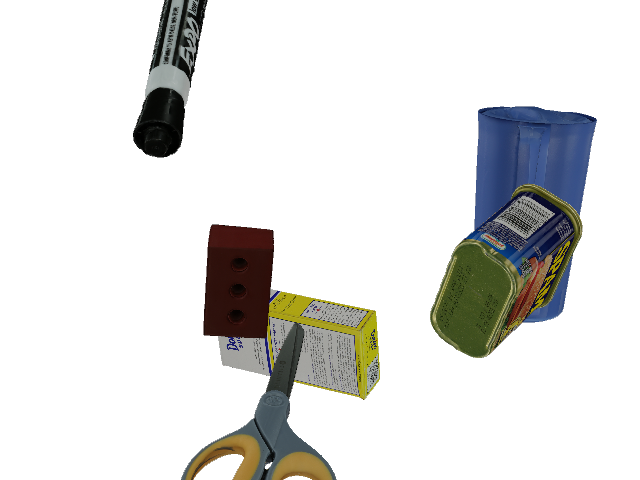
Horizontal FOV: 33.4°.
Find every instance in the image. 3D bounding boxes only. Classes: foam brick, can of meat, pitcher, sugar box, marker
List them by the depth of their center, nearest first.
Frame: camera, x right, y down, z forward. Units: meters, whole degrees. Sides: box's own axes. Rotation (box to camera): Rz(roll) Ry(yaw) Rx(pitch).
[{"bbox_3d":[-0.061,-0.077,0.446,0.020,0.121,0.020,1,-45,1],"label":"marker"},{"bbox_3d":[0.128,0.024,0.745,0.057,0.102,0.083,36,48,22],"label":"can of meat"},{"bbox_3d":[-0.066,0.033,0.861,0.053,0.078,0.051,3,18,-3],"label":"foam brick"},{"bbox_3d":[-0.026,0.104,1.137,0.176,0.093,0.048,12,34,26],"label":"sugar box"},{"bbox_3d":[0.238,-0.031,1.234,0.149,0.243,0.145,-6,17,-31],"label":"pitcher"}]

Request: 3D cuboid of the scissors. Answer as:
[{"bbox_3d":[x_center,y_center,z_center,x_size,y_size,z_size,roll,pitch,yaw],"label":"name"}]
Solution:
[{"bbox_3d":[-0.014,0.111,0.642,0.096,0.016,0.201,15,31,19],"label":"scissors"}]
